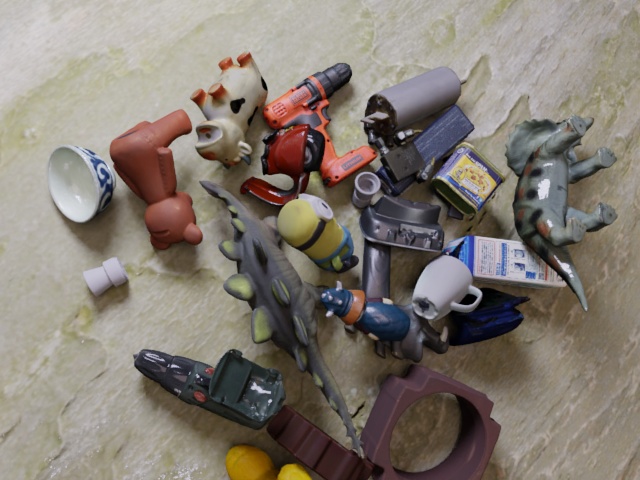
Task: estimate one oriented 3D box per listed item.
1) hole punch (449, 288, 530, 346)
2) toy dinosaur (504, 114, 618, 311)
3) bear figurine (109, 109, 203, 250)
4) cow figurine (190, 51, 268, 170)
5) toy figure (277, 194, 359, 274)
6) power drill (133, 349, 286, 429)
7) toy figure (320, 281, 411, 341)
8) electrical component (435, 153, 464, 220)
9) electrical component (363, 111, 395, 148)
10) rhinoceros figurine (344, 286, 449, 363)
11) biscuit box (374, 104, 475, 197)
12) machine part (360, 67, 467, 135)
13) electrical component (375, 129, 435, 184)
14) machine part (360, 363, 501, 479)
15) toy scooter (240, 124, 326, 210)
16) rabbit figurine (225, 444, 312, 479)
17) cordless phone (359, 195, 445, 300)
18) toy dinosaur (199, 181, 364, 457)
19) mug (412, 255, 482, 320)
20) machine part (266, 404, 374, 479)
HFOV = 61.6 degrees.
[{"bbox_3d":[0.285,0.142,0.946,0.142,0.116,0.092,-9,94,-12],"label":"hole punch"},{"bbox_3d":[0.399,-0.071,0.937,0.131,0.192,0.405,22,71,-15],"label":"toy dinosaur"},{"bbox_3d":[-0.245,-0.090,0.863,0.195,0.120,0.132,63,36,-23],"label":"bear figurine"},{"bbox_3d":[-0.147,-0.204,0.885,0.127,0.086,0.195,52,47,-34],"label":"cow figurine"},{"bbox_3d":[0.001,-0.001,0.873,0.082,0.180,0.089,14,65,34],"label":"toy figure"},{"bbox_3d":[-0.157,0.215,0.795,0.232,0.207,0.086,32,56,-17],"label":"power drill"},{"bbox_3d":[0.068,0.115,0.851,0.154,0.058,0.064,24,57,-13],"label":"toy figure"},{"bbox_3d":[0.257,-0.093,0.994,0.075,0.048,0.119,13,82,-10],"label":"electrical component"},{"bbox_3d":[0.114,-0.219,0.990,0.063,0.021,0.094,6,80,-12],"label":"electrical component"},{"bbox_3d":[0.134,0.151,0.934,0.190,0.073,0.112,30,68,-5],"label":"rhinoceros figurine"},{"bbox_3d":[0.190,-0.160,0.981,0.203,0.059,0.063,-40,92,-12],"label":"biscuit box"},{"bbox_3d":[0.169,-0.250,0.960,0.243,0.079,0.079,-29,91,-26],"label":"machine part"},{"bbox_3d":[0.148,-0.140,0.916,0.078,0.045,0.102,-23,88,-14],"label":"electrical component"},{"bbox_3d":[0.183,0.326,0.902,0.201,0.087,0.201,25,87,-15],"label":"machine part"},{"bbox_3d":[-0.066,-0.111,0.898,0.135,0.075,0.183,13,118,8],"label":"toy scooter"},{"bbox_3d":[-0.073,0.381,0.831,0.122,0.173,0.162,-54,140,-11],"label":"rabbit figurine"},{"bbox_3d":[0.139,0.027,0.919,0.147,0.088,0.184,10,71,-12],"label":"cordless phone"},{"bbox_3d":[-0.057,0.099,0.823,0.105,0.198,0.471,-36,86,12],"label":"toy dinosaur"},{"bbox_3d":[0.208,0.092,0.899,0.110,0.080,0.107,29,44,24],"label":"mug"},{"bbox_3d":[-0.002,0.323,0.835,0.179,0.179,0.056,37,74,-6],"label":"machine part"}]
